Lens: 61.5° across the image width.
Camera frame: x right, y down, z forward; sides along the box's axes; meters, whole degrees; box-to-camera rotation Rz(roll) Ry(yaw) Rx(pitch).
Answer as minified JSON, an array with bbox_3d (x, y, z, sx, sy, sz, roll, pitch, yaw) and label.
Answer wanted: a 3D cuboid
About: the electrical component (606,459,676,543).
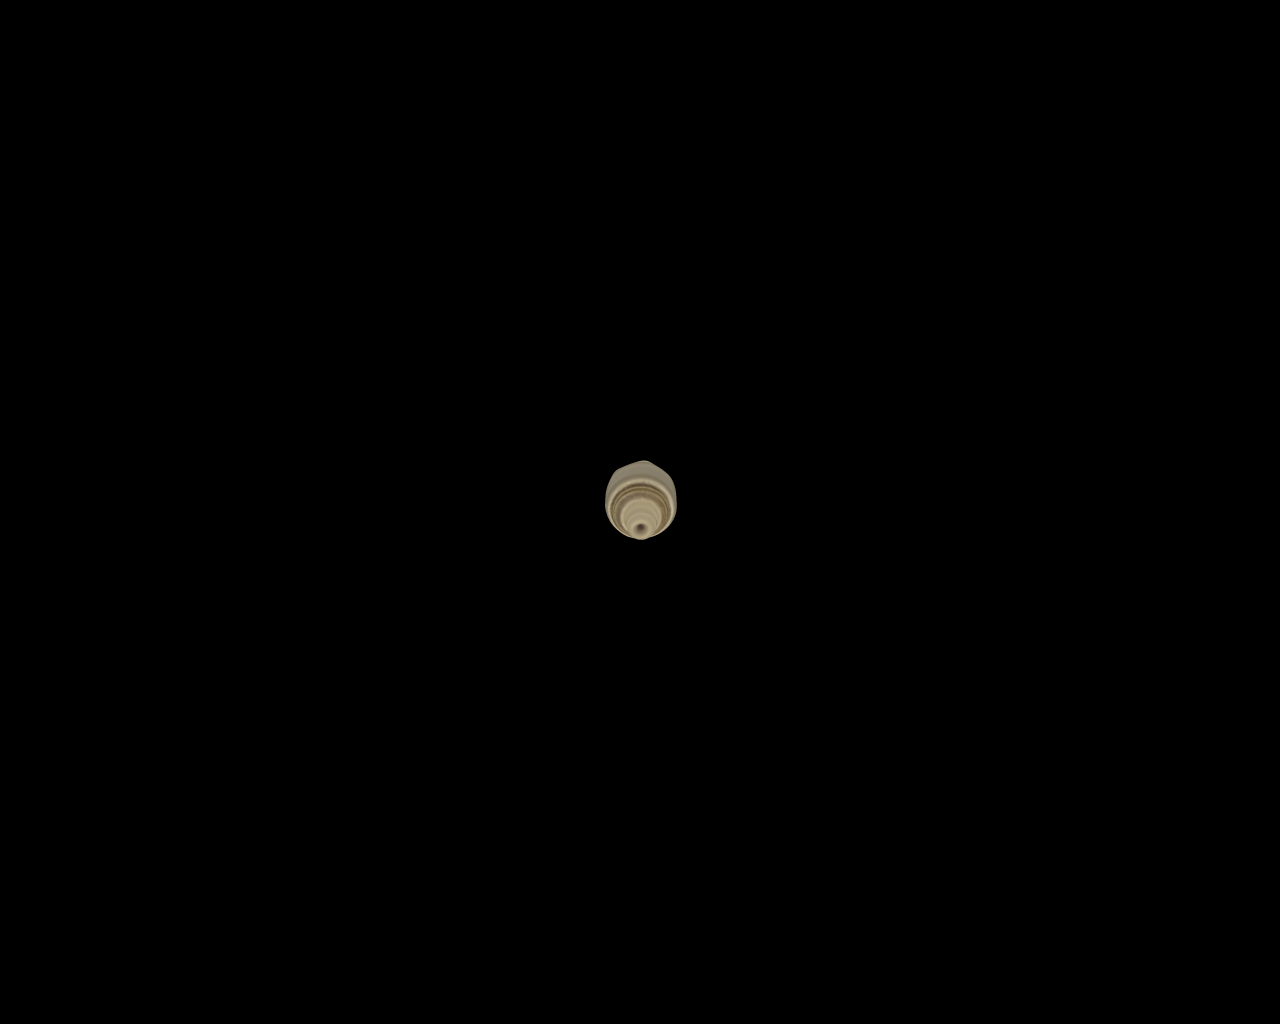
[{"bbox_3d":[0.001,-0.003,0.650,0.043,0.043,0.062,0,25,0],"label":"electrical component"}]
